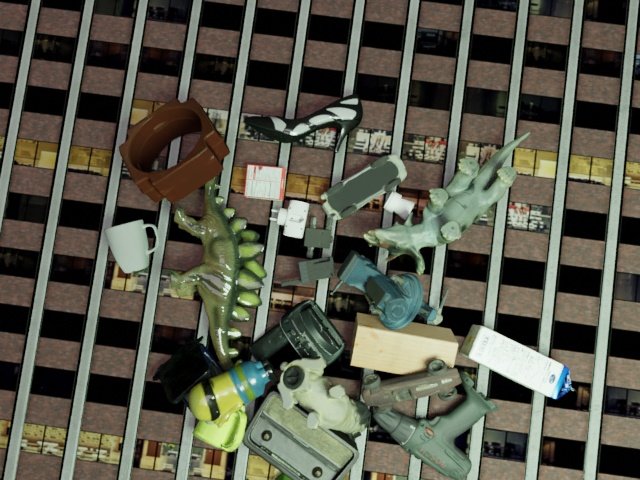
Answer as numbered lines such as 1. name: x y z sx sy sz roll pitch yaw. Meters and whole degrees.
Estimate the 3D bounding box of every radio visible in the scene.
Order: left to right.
1. radio: -0.044 0.425 1.134 0.230 0.073 0.131 35 87 3

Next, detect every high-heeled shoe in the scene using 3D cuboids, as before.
1. high-heeled shoe: -0.032 -0.282 1.186 0.249 0.086 0.145 16 84 -3

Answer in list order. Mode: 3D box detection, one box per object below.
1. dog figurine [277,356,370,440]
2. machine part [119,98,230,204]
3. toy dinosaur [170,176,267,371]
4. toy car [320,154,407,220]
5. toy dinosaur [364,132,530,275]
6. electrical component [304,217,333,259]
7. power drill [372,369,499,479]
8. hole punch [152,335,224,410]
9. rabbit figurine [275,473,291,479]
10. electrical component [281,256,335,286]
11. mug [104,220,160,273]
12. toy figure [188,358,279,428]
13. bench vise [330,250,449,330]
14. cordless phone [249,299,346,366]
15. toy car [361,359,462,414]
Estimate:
1. dog figurine: 0.009 0.328 1.117 0.121 0.190 0.172 -40 54 1
2. machine part: -0.308 -0.189 1.139 0.201 0.087 0.201 -36 55 -1
3. toy dinosaur: -0.215 0.077 1.150 0.199 0.105 0.471 0 89 -2
4. toy car: 0.096 -0.117 1.184 0.202 0.056 0.073 -31 92 0
5. toy dinosaur: 0.288 -0.067 1.137 0.405 0.192 0.131 -34 78 -18
6. electrical component: -0.002 -0.004 1.192 0.063 0.021 0.094 7 85 1
7. power drill: 0.256 0.372 1.133 0.232 0.086 0.207 44 83 4
8. hole punch: -0.270 0.290 1.147 0.142 0.092 0.116 -43 46 0
9. rabbit figurine: -0.040 0.585 1.098 0.121 0.159 0.170 -46 102 -12
10. electrical component: -0.027 0.068 1.163 0.119 0.075 0.047 -9 87 3
11. mug: -0.402 0.013 1.172 0.110 0.081 0.107 -13 98 -5
12. toy figure: -0.177 0.296 1.082 0.180 0.082 0.089 -29 107 -8
13. bench vise: 0.155 0.115 1.125 0.240 0.224 0.128 26 91 -28
14. cordless phone: -0.053 0.231 1.157 0.184 0.089 0.146 -37 88 9
15. toy car: 0.181 0.298 1.079 0.202 0.053 0.089 -15 115 17
